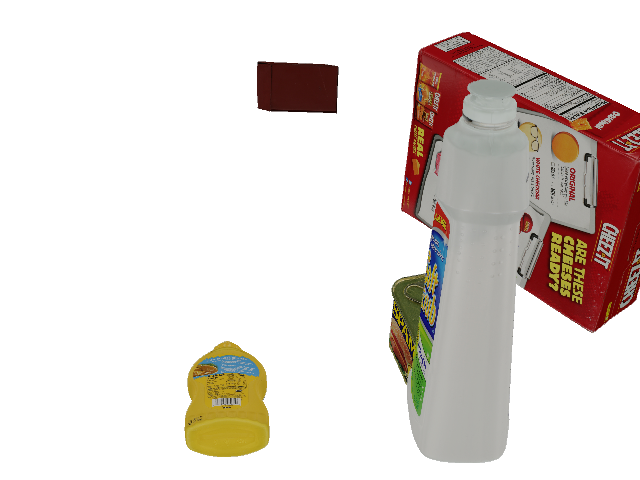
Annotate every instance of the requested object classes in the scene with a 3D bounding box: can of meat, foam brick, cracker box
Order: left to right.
[{"bbox_3d":[-0.025,-0.165,1.151,0.078,0.051,0.053,-1,12,-19],"label":"foam brick"},{"bbox_3d":[0.106,0.099,1.063,0.057,0.084,0.102,-11,46,-12],"label":"can of meat"},{"bbox_3d":[0.169,-0.053,0.864,0.072,0.164,0.214,-28,47,-34],"label":"cracker box"}]

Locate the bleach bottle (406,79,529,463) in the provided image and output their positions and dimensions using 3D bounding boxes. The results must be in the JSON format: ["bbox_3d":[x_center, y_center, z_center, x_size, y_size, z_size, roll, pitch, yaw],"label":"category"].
[{"bbox_3d":[0.096,0.017,0.680,0.068,0.251,0.102,1,30,0],"label":"bleach bottle"}]

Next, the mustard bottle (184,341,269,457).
[{"bbox_3d":[-0.112,0.179,1.284,0.096,0.058,0.191,-3,28,-3],"label":"mustard bottle"}]
